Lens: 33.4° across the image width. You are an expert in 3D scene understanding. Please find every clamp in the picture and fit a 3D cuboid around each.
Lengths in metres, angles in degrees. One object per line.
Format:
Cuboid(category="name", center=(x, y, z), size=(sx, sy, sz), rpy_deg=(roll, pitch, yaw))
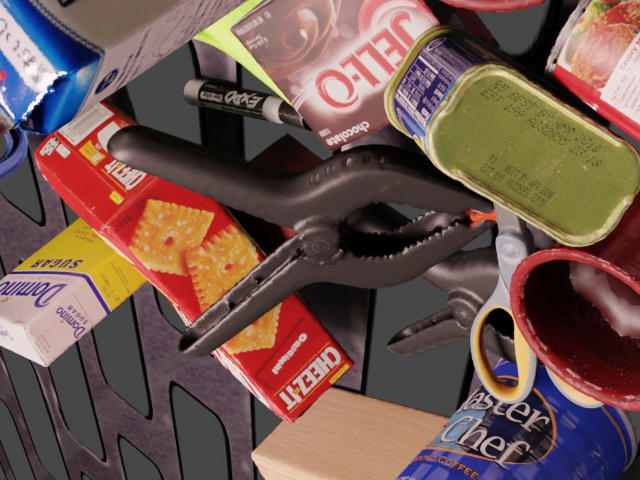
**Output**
Cuboid(category="clamp", center=(0.088, 0.027, 0.643), size=(0.172, 0.039, 0.120), rpy_deg=(0, 129, 45))
Cuboid(category="clamp", center=(-0.004, 0.001, 0.607), size=(0.210, 0.036, 0.164), rpy_deg=(-3, 130, 0))

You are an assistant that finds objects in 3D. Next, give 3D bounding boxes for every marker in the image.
Cuboid(category="marker", center=(-0.044, -0.089, 0.701), size=(0.121, 0.020, 0.020), rpy_deg=(17, 137, 41))

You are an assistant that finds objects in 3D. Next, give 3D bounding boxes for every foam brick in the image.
Cuboid(category="foam brick", center=(-0.014, -0.021, 0.707), size=(0.078, 0.052, 0.051), rpy_deg=(41, 148, 16))

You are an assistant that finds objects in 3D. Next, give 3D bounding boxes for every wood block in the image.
Cuboid(category="wood block", center=(0.057, 0.186, 0.809), size=(0.207, 0.090, 0.090), rpy_deg=(6, 130, 49))

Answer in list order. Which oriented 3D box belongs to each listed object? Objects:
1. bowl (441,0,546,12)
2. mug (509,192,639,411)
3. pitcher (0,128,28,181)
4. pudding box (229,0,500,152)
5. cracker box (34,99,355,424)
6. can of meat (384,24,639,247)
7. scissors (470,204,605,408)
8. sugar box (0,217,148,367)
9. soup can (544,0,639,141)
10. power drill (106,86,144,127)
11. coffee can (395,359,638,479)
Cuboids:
Cuboid(category="bowl", center=(0.064, -0.177, 0.429), size=(0.162, 0.055, 0.162), rpy_deg=(33, 146, 25))
Cuboid(category="mug", center=(0.155, 0.030, 0.517), size=(0.093, 0.081, 0.117), rpy_deg=(13, 134, 45))
Cuboid(category="pitcher", center=(-0.374, -0.098, 0.892), size=(0.149, 0.242, 0.145), rpy_deg=(41, 152, 25))
Cuboid(category="pudding box", center=(0.022, -0.105, 0.551), size=(0.114, 0.039, 0.090), rpy_deg=(-21, 116, 47))
Cuboid(category="cracker box", center=(-0.090, 0.013, 0.740), size=(0.213, 0.072, 0.164), rpy_deg=(53, 169, -35))
Cuboid(category="can of meat", center=(0.086, -0.048, 0.482), size=(0.102, 0.057, 0.084), rpy_deg=(28, -166, -16))
Cuboid(category="scissors", center=(0.120, 0.015, 0.563), size=(0.096, 0.016, 0.202), rpy_deg=(22, 131, 28))
Cuboid(category="sugar box", center=(-0.180, 0.019, 0.840), size=(0.094, 0.176, 0.048), rpy_deg=(11, 133, 47))
Cuboid(category="soup can", center=(0.152, -0.065, 0.430), size=(0.102, 0.068, 0.068), rpy_deg=(38, 148, 16))
Cuboid(category="power drill", center=(-0.200, -0.136, 0.811), size=(0.185, 0.057, 0.187), rpy_deg=(16, 136, 42))
Cuboid(category="coffee can", center=(0.112, 0.147, 0.646), size=(0.103, 0.140, 0.103), rpy_deg=(33, 146, 26))
